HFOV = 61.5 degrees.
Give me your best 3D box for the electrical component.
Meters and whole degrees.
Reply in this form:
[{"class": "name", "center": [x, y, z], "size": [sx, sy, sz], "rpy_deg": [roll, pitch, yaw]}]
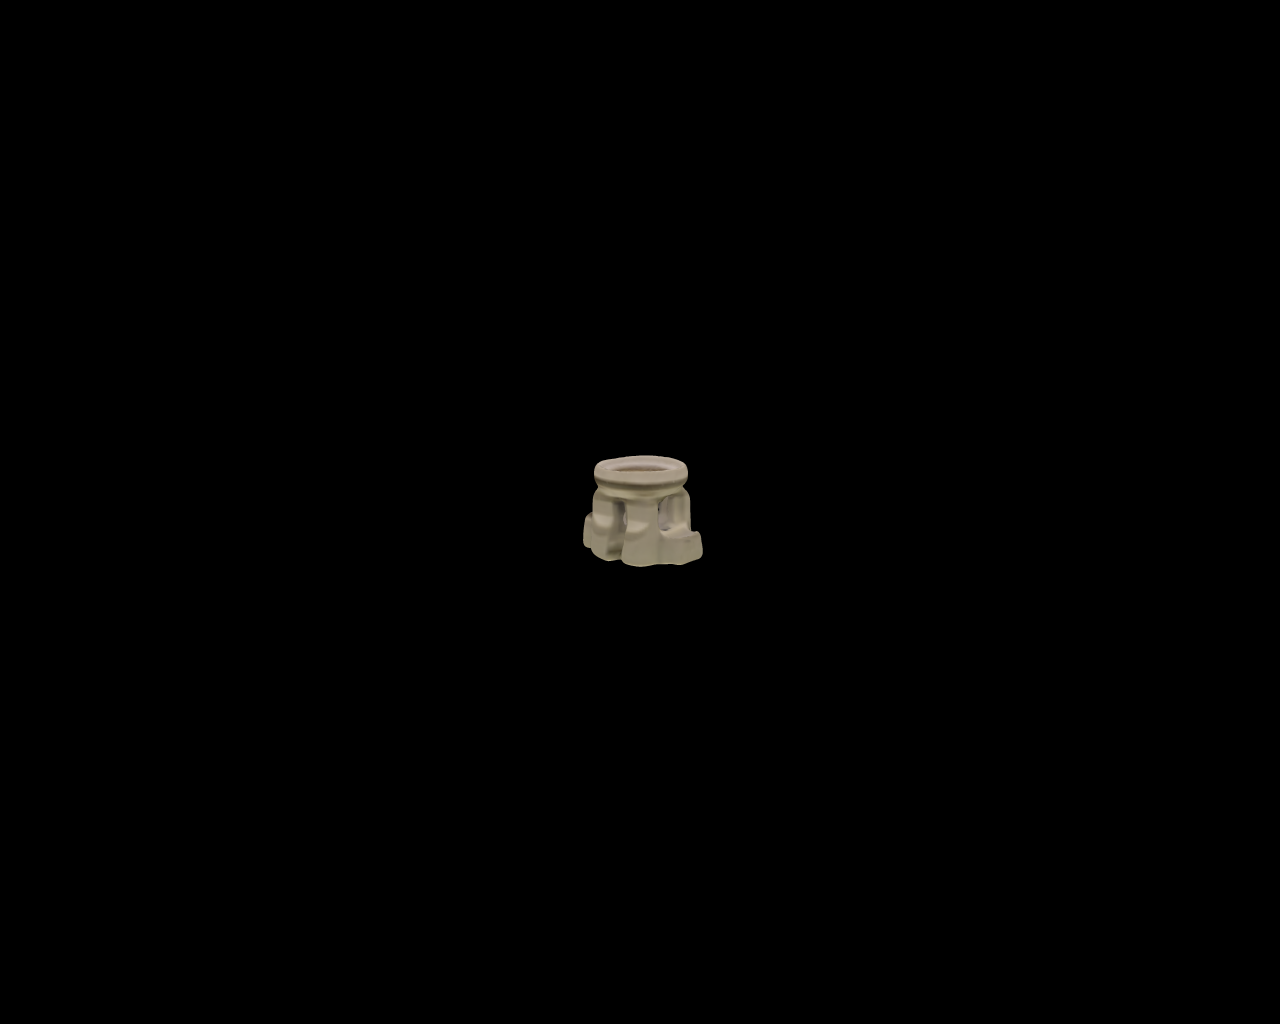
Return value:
[{"class": "electrical component", "center": [0.001, -0.003, 0.650], "size": [0.078, 0.057, 0.058], "rpy_deg": [11, 18, 37]}]
